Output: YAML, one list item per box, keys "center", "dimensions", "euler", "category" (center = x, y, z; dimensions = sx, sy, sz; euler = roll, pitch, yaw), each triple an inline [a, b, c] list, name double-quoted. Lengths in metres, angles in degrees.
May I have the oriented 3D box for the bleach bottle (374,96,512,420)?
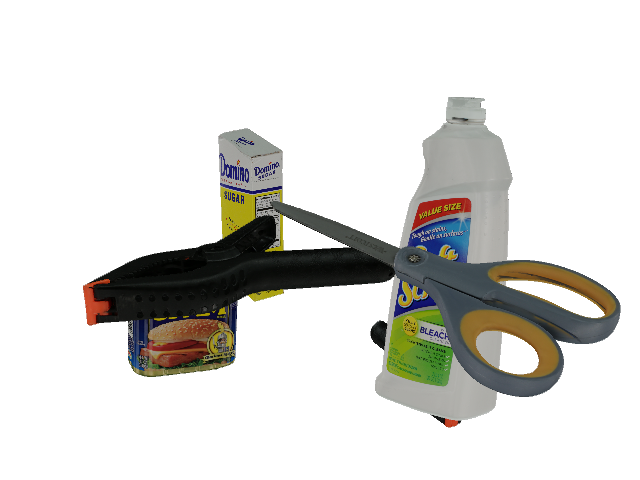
- center: [0.102, 0.011, 0.859]
  dimensions: [0.103, 0.251, 0.067]
  euler: [13, 14, 43]
  category: "bleach bottle"

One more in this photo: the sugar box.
- center: [-0.079, -0.030, 1.214]
  dimensions: [0.048, 0.176, 0.093]
  euler: [-15, 27, -25]
  category: "sugar box"

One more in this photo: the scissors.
- center: [0.049, 0.027, 0.550]
  dimensions: [0.202, 0.016, 0.096]
  euler: [12, 42, 17]
  category: "scissors"

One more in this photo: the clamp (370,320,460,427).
- center: [0.127, 0.126, 1.071]
  dimensions: [0.120, 0.039, 0.171]
  euler: [-9, 29, -9]
  category: "clamp"

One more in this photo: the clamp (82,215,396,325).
- center: [-0.061, 0.022, 0.742]
  dimensions: [0.209, 0.036, 0.165]
  euler: [-17, 18, -41]
  category: "clamp"

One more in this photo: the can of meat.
- center: [-0.125, 0.072, 0.969]
  dimensions: [0.102, 0.084, 0.057]
  euler: [-4, 20, -22]
  category: "can of meat"
